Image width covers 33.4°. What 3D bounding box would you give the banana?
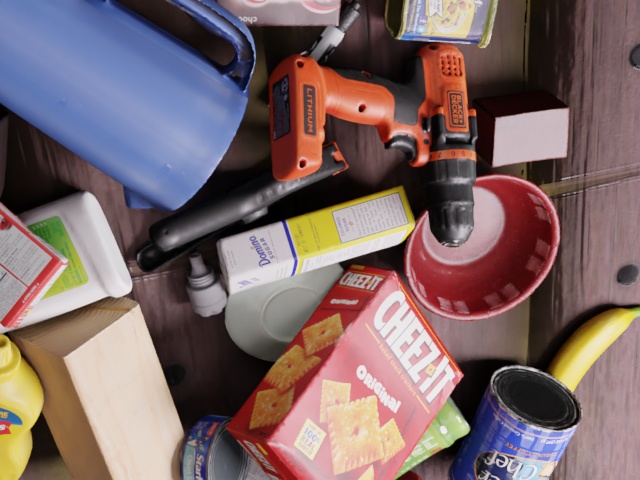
[{"bbox_3d":[0.284,0.145,1.180,0.069,0.037,0.198,28,107,-24],"label":"banana"}]

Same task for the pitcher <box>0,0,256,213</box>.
[{"bbox_3d":[-0.179,-0.143,0.843,0.242,0.145,0.149,32,70,-25],"label":"pitcher"}]

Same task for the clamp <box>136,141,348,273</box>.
[{"bbox_3d":[-0.073,-0.029,0.955,0.209,0.165,0.036,-28,90,-23],"label":"clamp"}]

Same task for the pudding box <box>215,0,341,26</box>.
[{"bbox_3d":[-0.036,-0.226,0.888,0.113,0.039,0.090,-3,118,-15],"label":"pudding box"}]

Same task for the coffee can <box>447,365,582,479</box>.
[{"bbox_3d":[0.208,0.221,1.151,0.102,0.103,0.140,6,122,-19],"label":"coffee can"}]

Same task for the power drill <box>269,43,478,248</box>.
[{"bbox_3d":[0.051,-0.085,0.923,0.187,0.057,0.184,1,79,-27],"label":"power drill"}]

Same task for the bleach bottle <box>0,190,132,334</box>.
[{"bbox_3d":[-0.300,0.048,0.933,0.251,0.068,0.102,-23,87,-1],"label":"bleach bottle"}]

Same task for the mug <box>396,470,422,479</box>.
[{"bbox_3d":[0.074,0.312,1.178,0.117,0.093,0.081,-23,117,-12],"label":"mug"}]

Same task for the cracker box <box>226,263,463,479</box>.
[{"bbox_3d":[0.032,0.156,1.037,0.213,0.072,0.164,-51,125,-24],"label":"cracker box"}]

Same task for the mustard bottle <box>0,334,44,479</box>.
[{"bbox_3d":[-0.300,0.146,0.961,0.096,0.058,0.192,22,134,-4],"label":"mustard bottle"}]

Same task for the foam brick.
[{"bbox_3d":[0.189,-0.106,1.010,0.078,0.051,0.053,-8,118,-12],"label":"foam brick"}]

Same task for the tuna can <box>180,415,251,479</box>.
[{"bbox_3d":[-0.102,0.214,1.041,0.034,0.086,0.086,3,124,24],"label":"tuna can"}]

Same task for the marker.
[{"bbox_3d":[-0.004,-0.161,0.944,0.020,0.020,0.121,31,106,-28],"label":"marker"}]

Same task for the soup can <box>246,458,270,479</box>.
[{"bbox_3d":[-0.044,0.198,1.097,0.068,0.068,0.102,17,112,-23],"label":"soup can"}]

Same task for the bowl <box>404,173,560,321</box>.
[{"bbox_3d":[0.151,-0.002,1.052,0.162,0.055,0.162,-7,119,-12],"label":"bowl"}]

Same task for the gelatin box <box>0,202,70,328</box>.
[{"bbox_3d":[-0.266,0.018,0.887,0.089,0.030,0.073,39,90,4],"label":"gelatin box"}]

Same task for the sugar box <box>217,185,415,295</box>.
[{"bbox_3d":[-0.007,0.001,0.988,0.176,0.093,0.048,-14,80,-7],"label":"sugar box"}]

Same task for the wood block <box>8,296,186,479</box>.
[{"bbox_3d":[-0.199,0.154,0.999,0.090,0.091,0.206,-37,128,-35],"label":"wood block"}]

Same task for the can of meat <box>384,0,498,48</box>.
[{"bbox_3d":[0.107,-0.221,0.922,0.083,0.057,0.102,1,117,-14],"label":"can of meat"}]
